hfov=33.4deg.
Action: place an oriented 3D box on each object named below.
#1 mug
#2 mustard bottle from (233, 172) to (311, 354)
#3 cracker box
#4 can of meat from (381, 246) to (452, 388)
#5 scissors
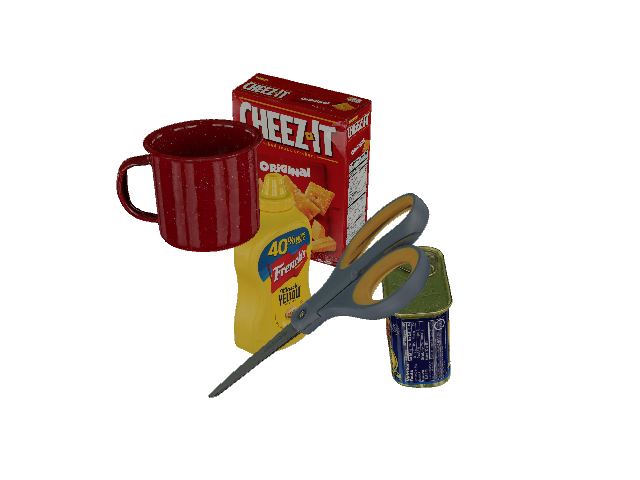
[{"bbox_3d":[-0.102,-0.042,0.841,0.117,0.081,0.093,-4,25,-5],"label":"mug"},{"bbox_3d":[-0.050,0.020,1.135,0.058,0.192,0.096,22,31,40],"label":"mustard bottle"},{"bbox_3d":[-0.026,-0.085,1.336,0.164,0.214,0.072,17,36,24],"label":"cracker box"},{"bbox_3d":[0.084,0.067,0.937,0.057,0.084,0.102,-5,32,2],"label":"can of meat"},{"bbox_3d":[0.002,0.054,0.683,0.016,0.202,0.096,37,11,-28],"label":"scissors"}]
